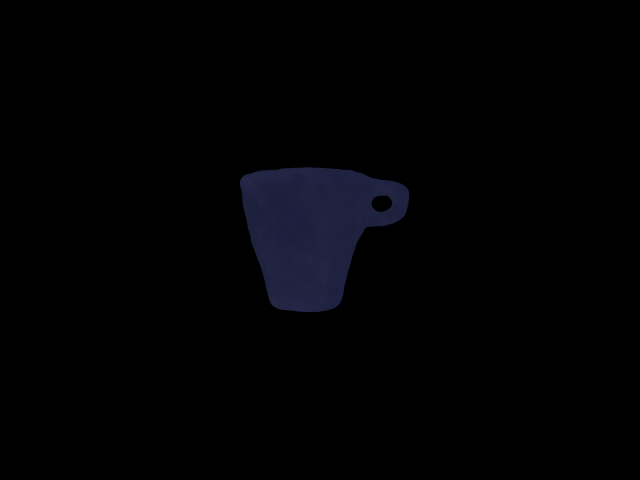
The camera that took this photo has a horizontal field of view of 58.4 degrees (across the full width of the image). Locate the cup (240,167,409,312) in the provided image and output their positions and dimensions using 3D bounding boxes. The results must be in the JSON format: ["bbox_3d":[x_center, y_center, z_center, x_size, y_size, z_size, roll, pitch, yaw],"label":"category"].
[{"bbox_3d":[0.004,0.001,0.400,0.118,0.095,0.091,0,0,-4],"label":"cup"}]
